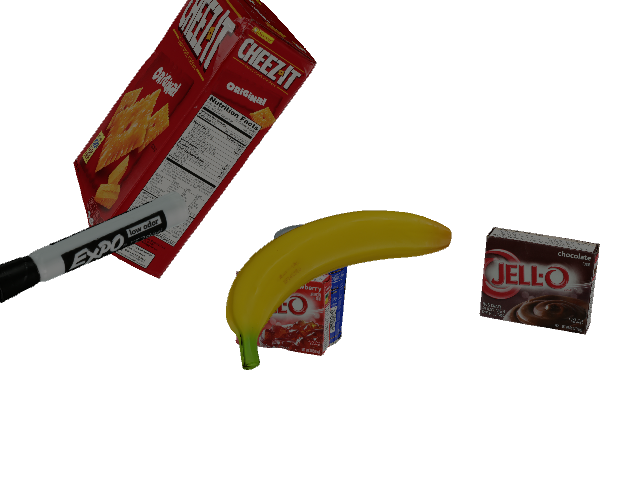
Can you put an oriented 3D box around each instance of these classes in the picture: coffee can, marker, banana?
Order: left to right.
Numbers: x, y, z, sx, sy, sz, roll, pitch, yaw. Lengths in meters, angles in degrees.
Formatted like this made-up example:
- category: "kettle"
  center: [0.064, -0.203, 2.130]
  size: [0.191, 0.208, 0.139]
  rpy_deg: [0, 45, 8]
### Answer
- category: "marker"
  center: [-0.125, 0.003, 0.574]
  size: [0.120, 0.020, 0.020]
  rpy_deg: [-26, 14, -32]
- category: "coffee can"
  center: [-0.016, 0.062, 1.447]
  size: [0.103, 0.140, 0.103]
  rpy_deg: [4, 24, -2]
- category: "banana"
  center: [0.004, 0.018, 0.739]
  size: [0.197, 0.069, 0.037]
  rpy_deg: [-30, -9, -30]

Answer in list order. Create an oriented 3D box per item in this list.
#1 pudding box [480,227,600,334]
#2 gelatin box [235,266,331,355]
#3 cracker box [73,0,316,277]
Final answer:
- category: "pudding box"
  center: [0.223, 0.040, 1.093]
  size: [0.114, 0.090, 0.039]
  rpy_deg: [8, 23, 18]
- category: "gelatin box"
  center: [-0.035, 0.065, 1.006]
  size: [0.089, 0.073, 0.030]
  rpy_deg: [7, 17, 16]
- category: "cracker box"
  center: [-0.112, -0.101, 0.868]
  size: [0.072, 0.214, 0.164]
  rpy_deg: [30, 15, -29]
